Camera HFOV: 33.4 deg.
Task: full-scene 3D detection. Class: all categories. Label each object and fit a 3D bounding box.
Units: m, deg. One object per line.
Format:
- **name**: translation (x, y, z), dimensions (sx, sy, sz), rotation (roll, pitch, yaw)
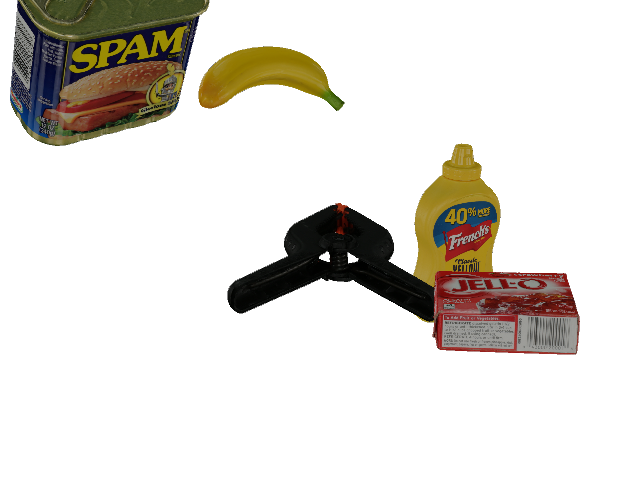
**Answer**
- **mustard bottle**: translation (0.147, -0.010, 1.151), dimensions (0.096, 0.192, 0.058), rotation (-6, 21, -22)
- **gelatin box**: translation (0.118, 0.044, 0.688), dimensions (0.089, 0.030, 0.073), rotation (2, 19, 6)
- **can of meat**: translation (-0.120, -0.106, 0.593), dimensions (0.101, 0.057, 0.084), rotation (-19, -31, -33)
- **clamp**: translation (0.024, 0.017, 0.893), dimensions (0.164, 0.036, 0.210), rotation (6, 21, 8)
- **banana**: translation (-0.054, -0.161, 1.051), dimensions (0.197, 0.070, 0.037), rotation (-8, -36, -47)
